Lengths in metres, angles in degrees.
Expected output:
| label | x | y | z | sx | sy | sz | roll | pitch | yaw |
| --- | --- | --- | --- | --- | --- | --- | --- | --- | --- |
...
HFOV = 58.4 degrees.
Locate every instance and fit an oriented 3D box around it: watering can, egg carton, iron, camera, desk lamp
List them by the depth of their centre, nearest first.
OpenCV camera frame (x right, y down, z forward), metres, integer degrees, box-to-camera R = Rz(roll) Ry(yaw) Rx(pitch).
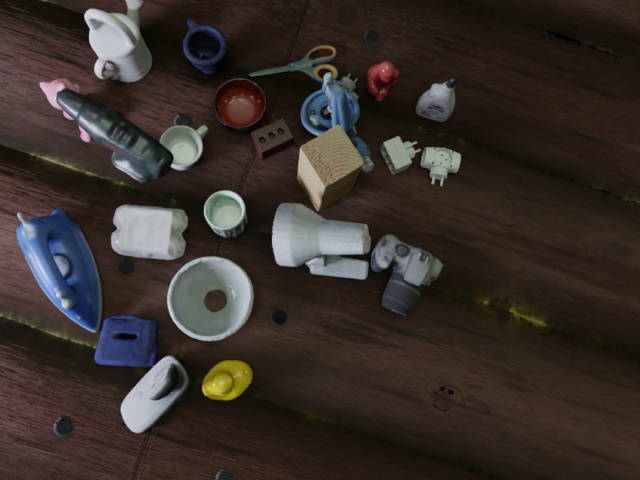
| label | x | y | z | sx | sy | sz | roll | pitch | yaw |
| --- | --- | --- | --- | --- | --- | --- | --- | --- | --- |
| iron | -0.503 | 0.061 | 1.104 | 0.119 | 0.141 | 0.258 | -28 | 83 | -8 |
| desk lamp | 0.010 | 0.004 | 1.115 | 0.203 | 0.213 | 0.118 | 6 | 80 | -3 |
| watering can | -0.413 | -0.416 | 1.165 | 0.101 | 0.194 | 0.173 | 2 | 80 | -3 |
| egg carton | -0.346 | -0.015 | 1.165 | 0.150 | 0.069 | 0.107 | 4 | 80 | -3 |
| camera | 0.166 | 0.076 | 1.171 | 0.143 | 0.100 | 0.137 | 25 | 80 | 1 |

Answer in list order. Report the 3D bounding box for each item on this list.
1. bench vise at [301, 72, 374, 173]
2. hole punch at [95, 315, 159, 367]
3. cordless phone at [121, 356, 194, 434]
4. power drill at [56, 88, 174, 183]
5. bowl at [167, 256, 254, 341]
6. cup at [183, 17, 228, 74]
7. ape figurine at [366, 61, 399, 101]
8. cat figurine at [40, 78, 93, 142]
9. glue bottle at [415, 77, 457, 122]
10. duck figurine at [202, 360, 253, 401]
| label | x | y | z | sx | sy | sz | roll | pitch | yaw |
| --- | --- | --- | --- | --- | --- | --- | --- | --- | --- |
| bench vise | 0.051 | -0.243 | 1.157 | 0.207 | 0.219 | 0.121 | 38 | 80 | 3 |
| hole punch | -0.375 | 0.197 | 1.116 | 0.108 | 0.091 | 0.101 | 3 | 80 | -3 |
| cordless phone | -0.310 | 0.290 | 1.057 | 0.094 | 0.185 | 0.148 | 40 | 80 | 3 |
| power drill | -0.386 | -0.190 | 1.122 | 0.229 | 0.208 | 0.076 | 31 | 80 | 2 |
| bowl | -0.215 | 0.119 | 1.149 | 0.167 | 0.074 | 0.167 | 1 | 80 | -4 |
| cup | -0.247 | -0.408 | 1.226 | 0.092 | 0.095 | 0.118 | -31 | 84 | -8 |
| ape figurine | 0.138 | -0.357 | 1.247 | 0.078 | 0.092 | 0.076 | -17 | 82 | -7 |
| cat figurine | -0.506 | -0.278 | 1.174 | 0.067 | 0.117 | 0.128 | -41 | 85 | -9 |
| glue bottle | 0.256 | -0.302 | 1.205 | 0.078 | 0.173 | 0.037 | 13 | 80 | -1 |
| duck figurine | -0.183 | 0.276 | 1.119 | 0.104 | 0.086 | 0.077 | -22 | 82 | -7 |
